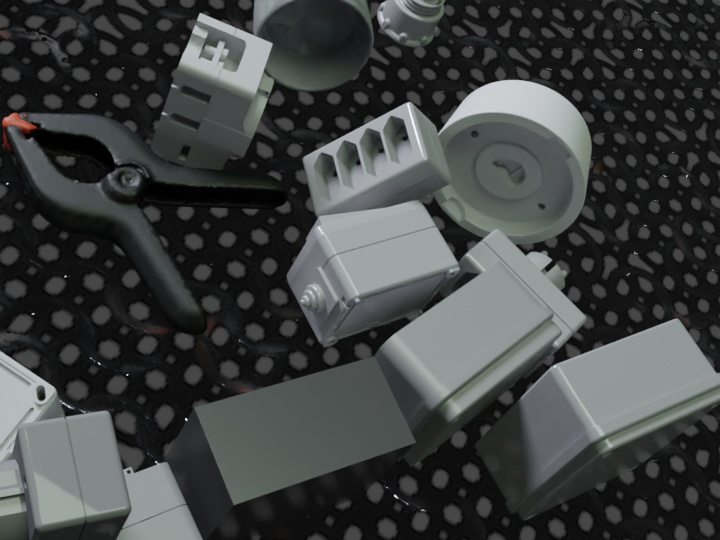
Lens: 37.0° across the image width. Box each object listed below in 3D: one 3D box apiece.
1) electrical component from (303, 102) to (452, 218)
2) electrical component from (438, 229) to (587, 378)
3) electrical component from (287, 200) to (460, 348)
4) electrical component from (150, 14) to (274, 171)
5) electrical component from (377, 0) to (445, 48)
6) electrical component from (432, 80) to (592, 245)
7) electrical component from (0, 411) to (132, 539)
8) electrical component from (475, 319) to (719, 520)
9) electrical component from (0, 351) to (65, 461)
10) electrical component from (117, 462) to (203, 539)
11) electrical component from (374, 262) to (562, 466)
[{"bbox_3d":[0.020,-0.058,0.706,0.076,0.083,0.047,32,38,-54],"label":"electrical component"},{"bbox_3d":[0.110,0.013,0.711,0.083,0.047,0.076,46,52,9],"label":"electrical component"},{"bbox_3d":[0.000,0.000,0.660,0.096,0.061,0.061,-17,67,-32],"label":"electrical component"},{"bbox_3d":[-0.090,-0.104,0.669,0.056,0.089,0.050,21,53,-11],"label":"electrical component"},{"bbox_3d":[0.044,-0.203,0.812,0.048,0.062,0.048,12,55,-18],"label":"electrical component"},{"bbox_3d":[0.106,-0.078,0.734,0.108,0.108,0.060,31,46,-3],"label":"electrical component"},{"bbox_3d":[-0.145,0.099,0.461,0.077,0.065,0.047,-6,63,-26],"label":"electrical component"},{"bbox_3d":[0.141,0.089,0.638,0.109,0.108,0.056,-16,64,-32],"label":"electrical component"},{"bbox_3d":[-0.201,0.066,0.524,0.096,0.061,0.061,32,65,6],"label":"electrical component"},{"bbox_3d":[-0.130,0.133,0.521,0.089,0.050,0.055,-17,68,-32],"label":"electrical component"},{"bbox_3d":[0.057,0.056,0.640,0.113,0.078,0.057,-32,73,-36],"label":"electrical component"}]
